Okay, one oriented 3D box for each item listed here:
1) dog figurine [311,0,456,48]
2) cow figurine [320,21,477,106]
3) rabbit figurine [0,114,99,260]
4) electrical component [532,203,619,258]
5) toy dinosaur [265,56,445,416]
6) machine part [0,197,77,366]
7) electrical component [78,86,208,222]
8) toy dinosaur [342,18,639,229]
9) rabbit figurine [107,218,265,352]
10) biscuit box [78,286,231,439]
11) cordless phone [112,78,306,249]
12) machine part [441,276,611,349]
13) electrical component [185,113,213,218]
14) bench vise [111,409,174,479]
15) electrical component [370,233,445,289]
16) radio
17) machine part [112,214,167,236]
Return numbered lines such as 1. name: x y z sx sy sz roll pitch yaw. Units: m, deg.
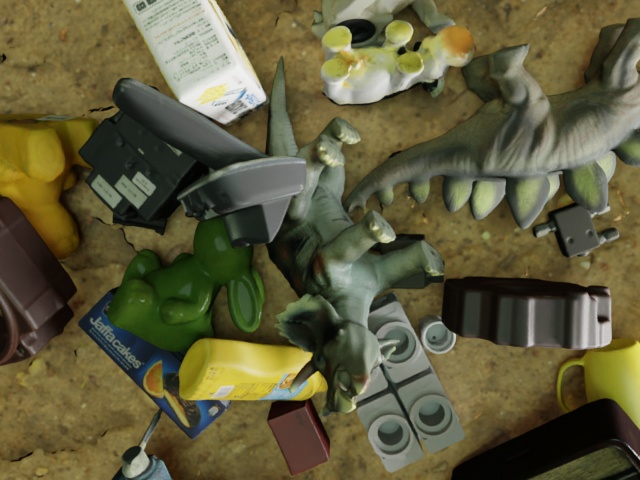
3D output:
1. dog figurine: 0.066 -0.324 0.600 0.172 0.121 0.190 -6 78 6
2. cow figurine: 0.084 -0.189 0.603 0.167 0.098 0.068 -4 73 2
3. rabbit figurine: -0.341 -0.056 0.627 0.162 0.122 0.173 1 114 5
4. electrical component: 0.308 -0.011 0.648 0.094 0.021 0.063 -20 95 3
5. toy dinosaur: -0.007 -0.007 0.599 0.192 0.131 0.405 -42 56 25
6. machine part: -0.402 0.049 0.605 0.202 0.087 0.200 -16 116 21
7. electrical component: -0.195 -0.087 0.599 0.134 0.058 0.115 -44 86 13
8. toy dinosaur: 0.226 -0.116 0.602 0.472 0.105 0.198 -12 100 14
9. rabbit figurine: -0.134 0.047 0.619 0.159 0.121 0.170 39 102 -11
10. biscuit box: -0.199 0.147 0.665 0.063 0.059 0.202 -44 92 6
11. cordless phone: -0.118 -0.074 0.510 0.184 0.147 0.088 32 72 -22
12. machine part: 0.220 0.073 0.589 0.179 0.179 0.056 1 93 2
13. electrical component: -0.134 -0.089 0.645 0.075 0.048 0.119 -12 95 3
14. bench vise: -0.137 0.330 0.642 0.241 0.129 0.223 -6 104 20
15. electrical component: 0.097 0.029 0.641 0.102 0.045 0.078 -6 103 14
16. radio: 0.272 0.288 0.614 0.131 0.073 0.229 46 121 -4
17. machine part: -0.212 -0.080 0.655 0.084 0.039 0.138 14 98 6
